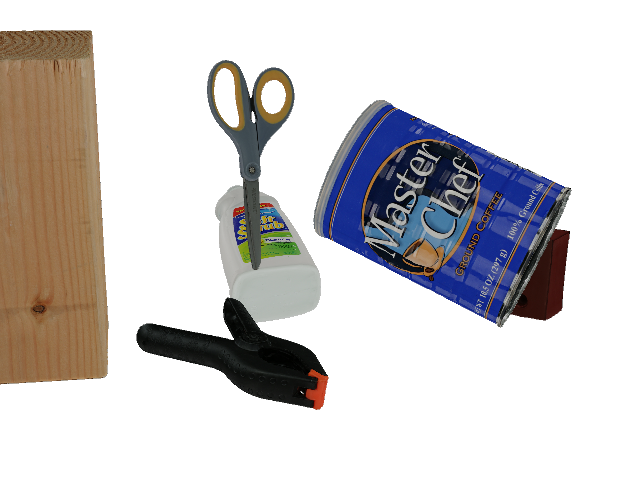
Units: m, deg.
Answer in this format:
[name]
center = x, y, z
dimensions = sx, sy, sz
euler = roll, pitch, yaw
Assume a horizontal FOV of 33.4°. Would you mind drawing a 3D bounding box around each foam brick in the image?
[foam brick]
center = 0.194, 0.028, 0.982
dimensions = 0.053, 0.078, 0.051
euler = 9, 15, 28

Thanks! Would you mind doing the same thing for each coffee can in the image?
[coffee can]
center = 0.081, -0.019, 0.714
dimensions = 0.140, 0.103, 0.102
euler = 27, 7, 14

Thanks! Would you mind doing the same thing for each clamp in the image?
[clamp]
center = -0.058, 0.093, 0.915
dimensions = 0.172, 0.039, 0.120
euler = 21, 29, 25

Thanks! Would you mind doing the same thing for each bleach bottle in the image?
[bleach bottle]
center = -0.079, 0.001, 1.235
dimensions = 0.102, 0.068, 0.251
euler = -7, 29, -15

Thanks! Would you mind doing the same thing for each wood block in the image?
[wood block]
center = -0.185, -0.022, 0.673
dimensions = 0.090, 0.206, 0.090
euler = -2, 22, -10

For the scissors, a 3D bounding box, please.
[scissors]
center = -0.053, -0.081, 1.042
dimensions = 0.096, 0.202, 0.016
euler = -20, 8, -21
